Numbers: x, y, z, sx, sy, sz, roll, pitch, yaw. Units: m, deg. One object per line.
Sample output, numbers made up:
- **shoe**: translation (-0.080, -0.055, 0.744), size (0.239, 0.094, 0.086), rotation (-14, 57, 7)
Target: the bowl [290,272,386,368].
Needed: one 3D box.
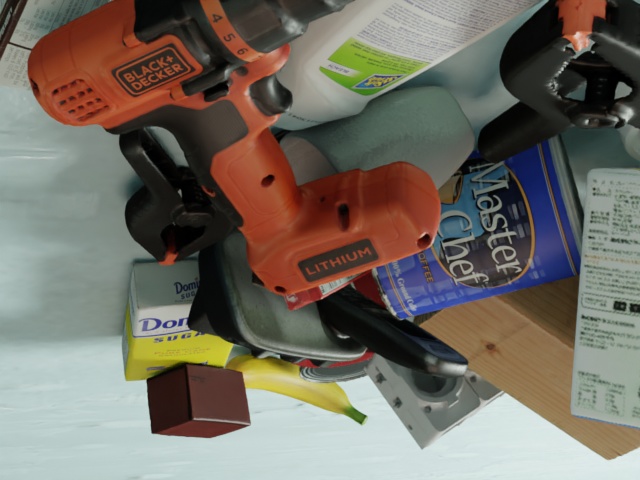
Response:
- **bowl**: translation (0.012, 0.073, 0.948), size (0.162, 0.055, 0.162), rotation (-7, 155, -3)

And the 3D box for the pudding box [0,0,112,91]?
- **pudding box**: translation (-0.103, -0.108, 0.533), size (0.113, 0.039, 0.090), rotation (4, 151, -31)

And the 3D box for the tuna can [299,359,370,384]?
- **tuna can**: translation (0.020, 0.114, 1.065), size (0.086, 0.034, 0.086), rotation (-7, 156, -3)

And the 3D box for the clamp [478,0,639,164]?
- **clamp**: translation (0.140, -0.077, 0.567), size (0.165, 0.036, 0.209), rotation (0, 166, 27)

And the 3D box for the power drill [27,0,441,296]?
- **power drill**: translation (-0.015, -0.060, 0.505), size (0.185, 0.057, 0.187), rotation (-18, 134, 25)

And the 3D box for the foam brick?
- **foam brick**: translation (-0.109, 0.146, 0.960), size (0.051, 0.053, 0.078), rotation (-24, 154, 33)

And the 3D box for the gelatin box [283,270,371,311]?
- **gelatin box**: translation (-0.005, 0.001, 0.723), size (0.030, 0.073, 0.089), rotation (-24, 180, 32)

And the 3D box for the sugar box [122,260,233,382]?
- **sugar box**: translation (-0.118, 0.072, 0.912), size (0.093, 0.048, 0.176), rotation (-4, 157, -15)

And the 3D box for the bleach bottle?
- **bleach bottle**: translation (0.030, -0.119, 0.525), size (0.102, 0.068, 0.251), rotation (13, 150, -40)

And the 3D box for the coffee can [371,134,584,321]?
- **coffee can**: translation (0.108, -0.010, 0.737), size (0.140, 0.103, 0.102), rotation (-15, 155, 15)

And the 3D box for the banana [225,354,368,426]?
- **banana**: translation (-0.033, 0.144, 1.088), size (0.197, 0.037, 0.070), rotation (23, 178, -40)

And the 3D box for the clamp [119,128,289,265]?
- **clamp**: translation (-0.075, -0.031, 0.712), size (0.120, 0.039, 0.172), rotation (2, 157, -12)

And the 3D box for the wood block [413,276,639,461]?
- **wood block**: translation (0.188, 0.077, 0.853), size (0.206, 0.090, 0.091), rotation (34, 138, -13)
